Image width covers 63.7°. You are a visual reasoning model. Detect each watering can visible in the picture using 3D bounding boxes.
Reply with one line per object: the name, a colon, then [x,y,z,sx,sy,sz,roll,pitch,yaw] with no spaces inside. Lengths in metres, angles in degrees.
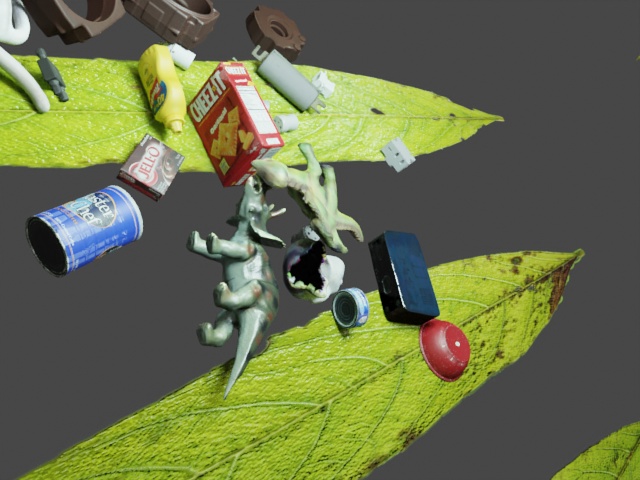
watering can: [-0.597,-0.384,0.878,0.103,0.350,0.225,-28,-9,26]

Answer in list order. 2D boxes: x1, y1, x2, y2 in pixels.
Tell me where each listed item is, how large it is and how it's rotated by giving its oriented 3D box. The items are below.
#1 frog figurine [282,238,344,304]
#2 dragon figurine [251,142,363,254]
frog figurine: [-0.013,0.065,1.108,0.122,0.138,0.159,-23,-7,8]
dragon figurine: [0.003,-0.056,1.110,0.121,0.248,0.404,-35,-56,19]
